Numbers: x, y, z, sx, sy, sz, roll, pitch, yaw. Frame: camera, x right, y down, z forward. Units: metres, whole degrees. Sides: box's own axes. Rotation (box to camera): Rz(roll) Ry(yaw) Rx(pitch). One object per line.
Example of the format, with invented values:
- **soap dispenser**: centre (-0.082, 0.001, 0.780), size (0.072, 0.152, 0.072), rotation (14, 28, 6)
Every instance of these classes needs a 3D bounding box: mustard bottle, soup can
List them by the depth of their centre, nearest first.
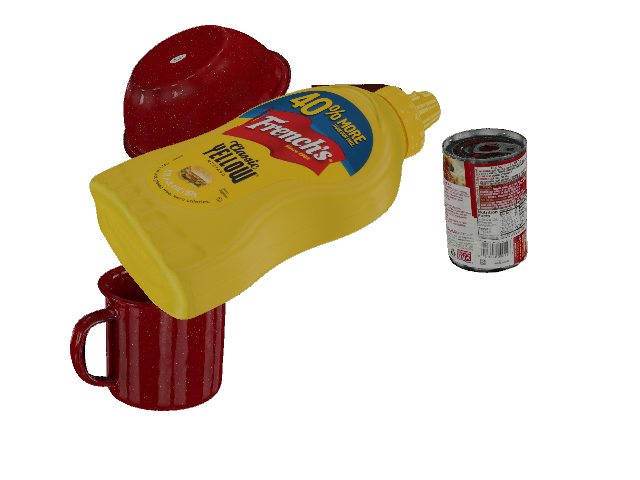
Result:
- **mustard bottle**: centre (-0.016, -0.035, 0.560), size (0.191, 0.058, 0.096), rotation (-27, 46, -23)
- **soup can**: centre (0.137, -0.033, 0.878), size (0.068, 0.102, 0.068), rotation (-5, 26, 2)

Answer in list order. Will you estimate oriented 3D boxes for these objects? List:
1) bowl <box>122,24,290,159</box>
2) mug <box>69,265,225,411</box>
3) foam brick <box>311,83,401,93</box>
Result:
- **bowl**: centre (-0.109, -0.135, 0.912), size (0.162, 0.055, 0.162), rotation (-18, 38, 14)
- **mug**: centre (-0.118, 0.068, 0.740), size (0.117, 0.081, 0.093), rotation (-12, 23, -39)
- **foam brick**: centre (0.035, -0.126, 1.052), size (0.078, 0.051, 0.053), rotation (-4, 14, -20)
